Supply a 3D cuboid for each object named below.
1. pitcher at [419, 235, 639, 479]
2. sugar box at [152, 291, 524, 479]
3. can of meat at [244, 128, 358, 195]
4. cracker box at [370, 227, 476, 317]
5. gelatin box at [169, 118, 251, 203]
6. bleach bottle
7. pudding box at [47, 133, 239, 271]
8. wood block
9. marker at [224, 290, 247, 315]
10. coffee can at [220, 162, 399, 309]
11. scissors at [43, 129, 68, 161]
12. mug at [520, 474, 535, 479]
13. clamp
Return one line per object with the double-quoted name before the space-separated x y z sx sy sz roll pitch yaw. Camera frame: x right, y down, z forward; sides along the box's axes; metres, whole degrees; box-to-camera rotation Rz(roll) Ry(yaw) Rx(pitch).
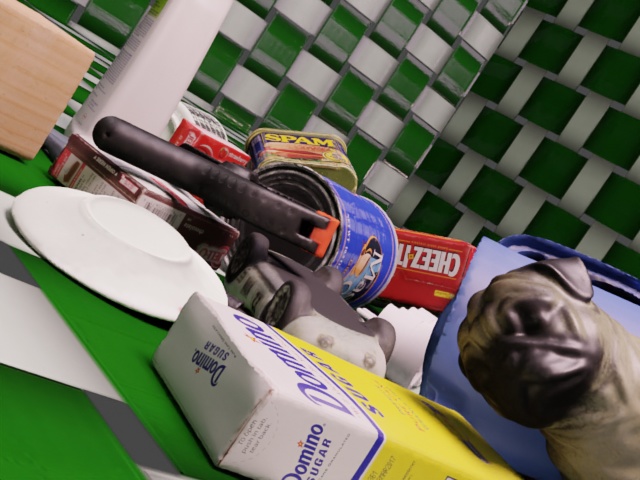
"pitcher" 0.186 0.093 0.659 0.243 0.149 0.145 21 1 9
"sugar box" 0.016 0.089 0.489 0.176 0.048 0.093 31 6 -34
"can of meat" -0.019 -0.064 1.014 0.102 0.057 0.084 5 23 -11
"cracker box" 0.092 0.034 1.032 0.164 0.072 0.213 10 -5 24
"gelatin box" -0.111 -0.062 0.966 0.030 0.073 0.089 37 6 27
"bleach bottle" -0.126 -0.173 0.914 0.068 0.251 0.103 31 6 -27
"pudding box" -0.123 -0.026 0.755 0.090 0.039 0.113 35 3 34
"wood block" -0.261 -0.139 0.678 0.091 0.090 0.205 37 7 40
"marker" -0.095 0.015 0.648 0.121 0.020 0.020 34 5 9
"coffee can" -0.006 0.001 0.860 0.103 0.103 0.140 35 6 22
"scissors" -0.221 -0.084 0.824 0.201 0.016 0.096 32 5 -7
"mug" 0.174 0.141 0.767 0.093 0.081 0.117 33 5 4
"clamp" -0.062 -0.036 0.732 0.171 0.039 0.120 29 11 13
